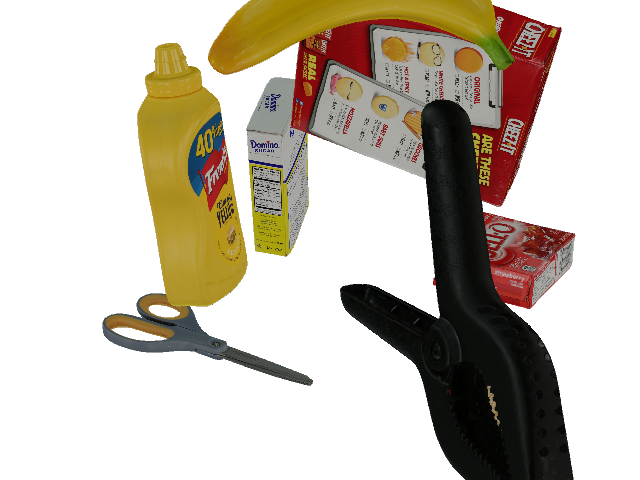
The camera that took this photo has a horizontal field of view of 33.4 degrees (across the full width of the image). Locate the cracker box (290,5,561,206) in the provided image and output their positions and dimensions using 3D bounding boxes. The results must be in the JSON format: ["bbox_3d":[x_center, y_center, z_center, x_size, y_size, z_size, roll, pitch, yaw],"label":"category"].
[{"bbox_3d":[0.086,-0.142,0.945,0.214,0.164,0.072,21,49,12],"label":"cracker box"}]

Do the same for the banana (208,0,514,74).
[{"bbox_3d":[0.027,-0.137,0.638,0.197,0.069,0.037,-5,-15,-18],"label":"banana"}]

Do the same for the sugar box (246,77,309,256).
[{"bbox_3d":[-0.044,-0.076,1.134,0.048,0.176,0.093,8,46,12],"label":"sugar box"}]

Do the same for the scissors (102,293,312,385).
[{"bbox_3d":[-0.100,0.089,0.991,0.202,0.016,0.096,10,29,4],"label":"scissors"}]

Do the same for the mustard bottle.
[{"bbox_3d":[-0.099,-0.053,0.805,0.058,0.191,0.096,0,25,18],"label":"mustard bottle"}]

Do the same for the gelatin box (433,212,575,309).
[{"bbox_3d":[0.132,0.012,0.762,0.073,0.030,0.089,15,27,28],"label":"gelatin box"}]

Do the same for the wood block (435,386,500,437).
[{"bbox_3d":[0.235,0.210,1.548,0.091,0.090,0.205,3,16,20],"label":"wood block"}]

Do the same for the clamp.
[{"bbox_3d":[0.074,0.044,0.538,0.036,0.165,0.210,-6,45,-24],"label":"clamp"}]
